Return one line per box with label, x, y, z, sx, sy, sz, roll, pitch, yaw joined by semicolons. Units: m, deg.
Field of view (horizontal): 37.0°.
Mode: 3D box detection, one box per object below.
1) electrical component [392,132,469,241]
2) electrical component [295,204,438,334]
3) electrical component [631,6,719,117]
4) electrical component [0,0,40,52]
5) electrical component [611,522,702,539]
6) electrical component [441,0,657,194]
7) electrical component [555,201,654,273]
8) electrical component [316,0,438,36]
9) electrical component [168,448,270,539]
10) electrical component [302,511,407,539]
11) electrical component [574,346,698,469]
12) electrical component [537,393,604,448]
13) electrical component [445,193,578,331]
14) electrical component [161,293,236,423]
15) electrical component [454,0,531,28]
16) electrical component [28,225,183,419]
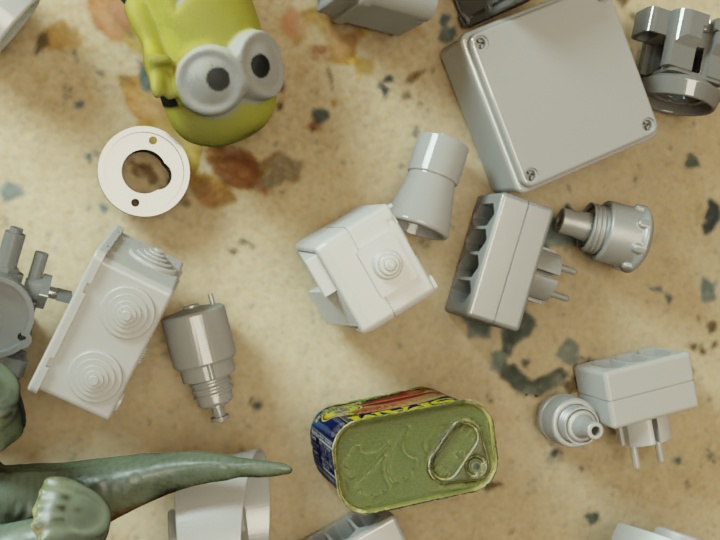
electrical component;0.046;-0.057;0.702;0.044;0.044;0.065;21;82;-14
electrical component;0.000;0.000;0.663;0.061;0.096;0.061;-31;99;-10
electrical component;0.222;-0.140;0.737;0.078;0.058;0.057;14;85;-14
electrical component;-0.220;-0.155;0.624;0.047;0.055;0.055;40;82;-16
electrical component;0.210;0.209;0.724;0.099;0.099;0.064;21;80;-14
electrical component;0.125;-0.119;0.712;0.109;0.056;0.108;-24;97;-13
electrical component;0.165;-0.027;0.732;0.062;0.048;0.048;14;88;-8
electrical component;0.017;-0.211;0.671;0.057;0.078;0.113;11;89;-18
electrical component;-0.082;0.160;0.648;0.064;0.099;0.099;-5;93;-8
electrical component;-0.004;0.204;0.692;0.083;0.047;0.075;-27;98;-12
electrical component;0.193;0.098;0.740;0.066;0.047;0.076;-12;94;-14
electrical component;0.144;0.102;0.720;0.035;0.061;0.035;0;91;-14
electrical component;0.109;0.000;0.716;0.076;0.047;0.083;18;87;-14
electrical component;-0.096;0.056;0.668;0.040;0.040;0.078;-15;95;-14
electrical component;0.097;-0.201;0.682;0.061;0.096;0.061;-26;98;-16
electrical component;-0.143;0.029;0.621;0.048;0.099;0.099;27;98;-10
